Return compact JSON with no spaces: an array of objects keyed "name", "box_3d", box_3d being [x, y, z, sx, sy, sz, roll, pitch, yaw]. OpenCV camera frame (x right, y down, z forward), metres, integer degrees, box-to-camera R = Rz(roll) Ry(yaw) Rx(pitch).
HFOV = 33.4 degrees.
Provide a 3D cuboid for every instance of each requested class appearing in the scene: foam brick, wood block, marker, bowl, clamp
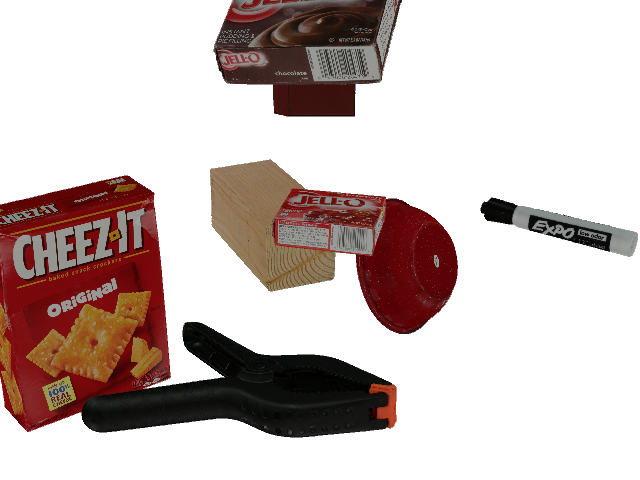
[{"name":"foam brick","box_3d":[-0.007,-0.158,1.131,0.078,0.051,0.053,-2,12,-19]},{"name":"wood block","box_3d":[-0.064,-0.024,1.349,0.090,0.090,0.206,-10,26,-22]},{"name":"marker","box_3d":[0.178,-0.012,0.808,0.121,0.020,0.020,16,8,29]},{"name":"bowl","box_3d":[0.112,0.027,1.242,0.055,0.162,0.161,-10,-6,40]},{"name":"clamp","box_3d":[-0.045,0.102,0.777,0.210,0.036,0.164,3,19,13]}]

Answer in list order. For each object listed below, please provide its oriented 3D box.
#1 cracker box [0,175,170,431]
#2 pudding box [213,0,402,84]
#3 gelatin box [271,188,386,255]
[{"name":"cracker box","box_3d":[-0.238,0.060,1.052,0.163,0.214,0.072,-17,28,-32]},{"name":"pudding box","box_3d":[-0.007,-0.148,0.726,0.113,0.090,0.039,4,-39,14]},{"name":"gelatin box","box_3d":[0.009,-0.018,0.933,0.089,0.030,0.073,6,24,10]}]
